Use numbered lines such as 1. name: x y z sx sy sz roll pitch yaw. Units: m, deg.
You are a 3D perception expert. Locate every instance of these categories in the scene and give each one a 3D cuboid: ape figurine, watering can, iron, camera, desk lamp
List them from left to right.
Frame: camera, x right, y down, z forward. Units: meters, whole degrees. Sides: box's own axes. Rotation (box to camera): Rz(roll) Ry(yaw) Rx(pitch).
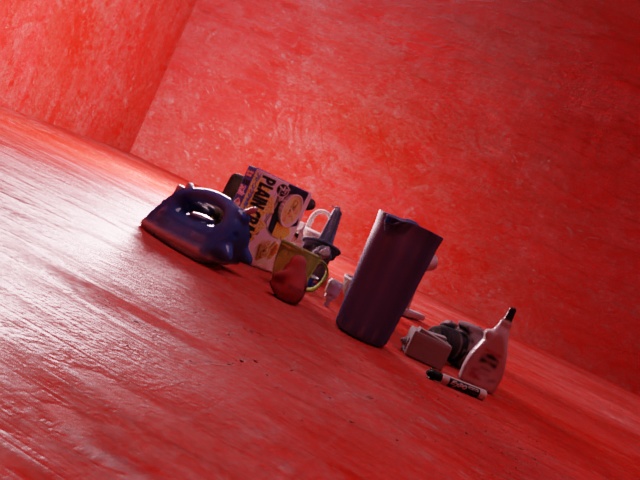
1. iron: -0.243 -0.045 1.152 0.257 0.141 0.119 26 3 22
2. ape figurine: -0.053 0.073 1.113 0.078 0.092 0.076 24 3 -16
3. watering can: -0.023 -0.009 1.852 0.100 0.194 0.173 26 3 16
4. desk lamp: 0.276 0.124 1.760 0.117 0.213 0.204 27 4 39
5. camera: 0.294 0.221 1.267 0.137 0.101 0.142 23 3 -27

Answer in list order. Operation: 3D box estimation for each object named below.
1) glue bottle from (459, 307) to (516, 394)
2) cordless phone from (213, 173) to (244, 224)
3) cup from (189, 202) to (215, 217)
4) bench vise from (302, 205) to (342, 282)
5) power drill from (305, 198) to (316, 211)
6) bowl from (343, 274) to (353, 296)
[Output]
1. glue bottle: 0.342 0.211 1.127 0.078 0.173 0.037 25 3 2
2. cordless phone: -0.275 -0.101 1.482 0.148 0.185 0.093 23 3 -34
3. cup: -0.282 -0.042 1.249 0.092 0.095 0.117 23 3 -38
4. bench vise: 0.025 0.010 1.647 0.122 0.220 0.207 24 3 -25
5. power drill: -0.133 -0.061 1.737 0.228 0.208 0.076 27 3 35
6. bowl: 0.120 0.148 1.382 0.167 0.075 0.167 25 3 -1
